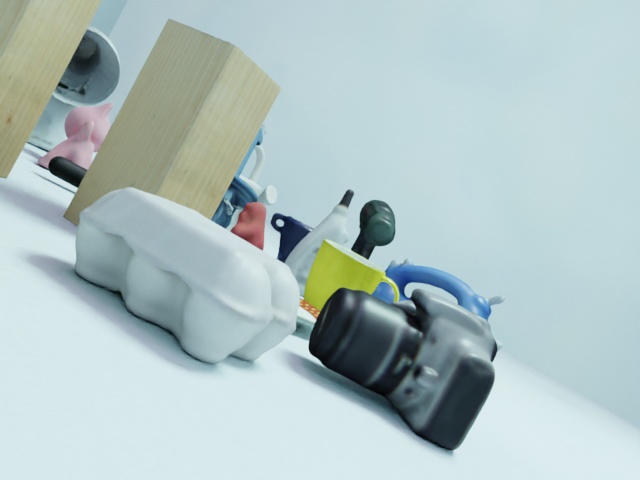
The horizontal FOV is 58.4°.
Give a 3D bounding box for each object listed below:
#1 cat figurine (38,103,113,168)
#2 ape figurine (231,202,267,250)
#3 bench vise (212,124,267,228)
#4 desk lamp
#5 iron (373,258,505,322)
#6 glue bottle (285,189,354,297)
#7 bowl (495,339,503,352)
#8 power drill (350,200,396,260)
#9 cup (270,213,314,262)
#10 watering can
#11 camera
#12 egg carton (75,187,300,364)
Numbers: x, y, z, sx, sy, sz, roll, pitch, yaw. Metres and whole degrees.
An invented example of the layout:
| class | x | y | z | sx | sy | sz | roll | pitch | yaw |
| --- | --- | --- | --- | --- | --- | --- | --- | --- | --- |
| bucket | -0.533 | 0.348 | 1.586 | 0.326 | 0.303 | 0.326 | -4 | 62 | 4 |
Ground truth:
| class | x | y | z | sx | sy | sz | roll | pitch | yaw |
| --- | --- | --- | --- | --- | --- | --- | --- | --- | --- |
| cat figurine | -0.330 | -0.145 | 0.800 | 0.067 | 0.118 | 0.127 | 28 | 1 | -22 |
| ape figurine | -0.113 | -0.017 | 0.881 | 0.076 | 0.092 | 0.078 | 28 | 1 | 13 |
| bench vise | -0.151 | -0.112 | 1.003 | 0.122 | 0.220 | 0.207 | 28 | 1 | -14 |
| desk lamp | -0.421 | -0.252 | 0.938 | 0.118 | 0.213 | 0.202 | 27 | 1 | -33 |
| iron | 0.162 | 0.102 | 0.922 | 0.257 | 0.141 | 0.119 | 29 | 1 | 33 |
| glue bottle | 0.008 | 0.003 | 0.849 | 0.078 | 0.173 | 0.037 | 28 | 1 | -26 |
| bowl | 0.233 | 0.176 | 1.021 | 0.167 | 0.075 | 0.167 | 28 | 1 | 0 |
| power drill | 0.079 | 0.015 | 1.112 | 0.076 | 0.208 | 0.229 | 28 | 1 | -6 |
| cup | -0.052 | 0.011 | 1.030 | 0.117 | 0.095 | 0.092 | 29 | 1 | 15 |
| watering can | -0.165 | -0.110 | 1.182 | 0.172 | 0.194 | 0.101 | 28 | 1 | 8 |
| camera | 0.065 | 0.084 | 0.482 | 0.137 | 0.101 | 0.143 | 28 | 1 | -9 |
| egg carton | -0.087 | 0.022 | 0.387 | 0.150 | 0.069 | 0.107 | 29 | 1 | 21 |
